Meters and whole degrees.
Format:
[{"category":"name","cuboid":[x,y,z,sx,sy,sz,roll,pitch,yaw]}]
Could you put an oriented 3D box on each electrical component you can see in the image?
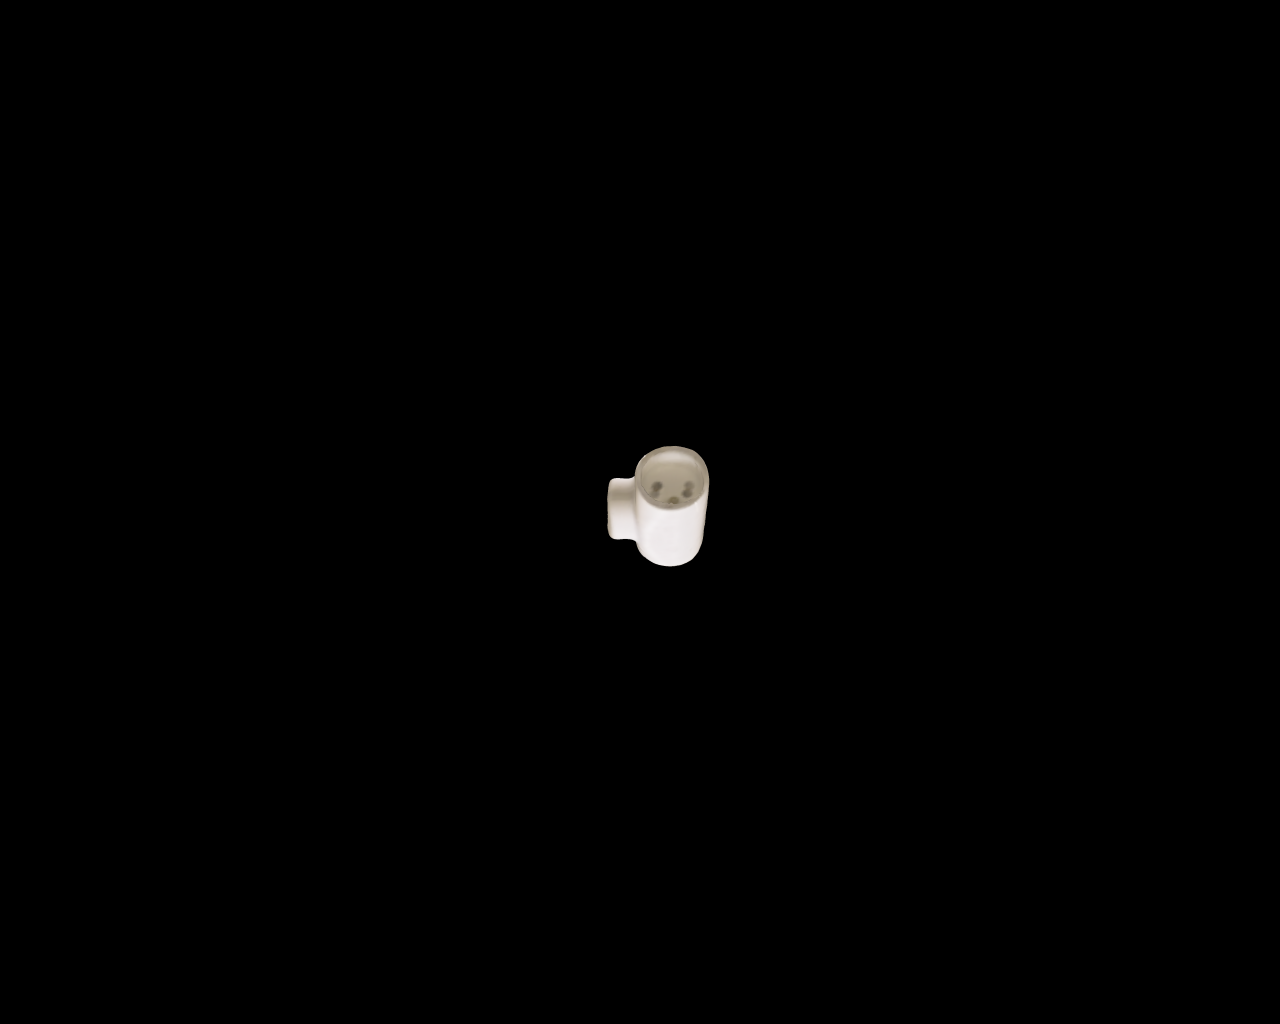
[{"category":"electrical component","cuboid":[0.001,-0.003,0.650,0.079,0.044,0.077,0,-28,0]}]
